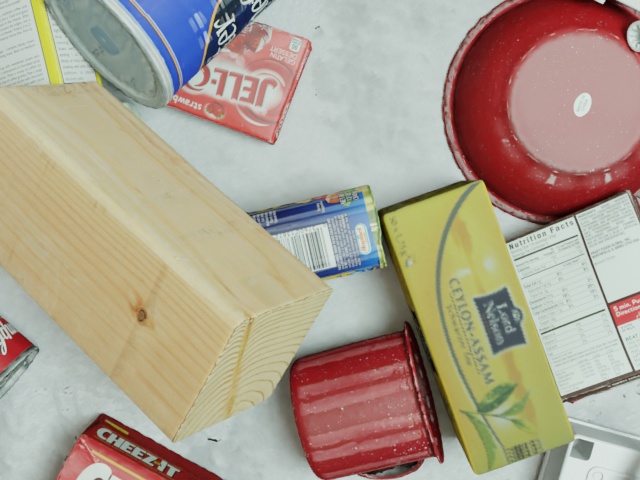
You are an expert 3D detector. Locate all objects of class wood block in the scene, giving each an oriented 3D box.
[{"bbox_3d":[-0.108,0.005,0.612,0.206,0.090,0.091,41,120,21],"label":"wood block"}]

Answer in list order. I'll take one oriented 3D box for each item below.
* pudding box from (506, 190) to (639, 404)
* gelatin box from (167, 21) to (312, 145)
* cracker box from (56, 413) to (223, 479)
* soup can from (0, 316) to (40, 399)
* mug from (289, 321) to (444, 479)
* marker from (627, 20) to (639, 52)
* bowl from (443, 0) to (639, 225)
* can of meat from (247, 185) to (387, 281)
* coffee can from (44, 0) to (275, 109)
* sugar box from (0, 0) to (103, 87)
[{"bbox_3d":[0.177,0.037,0.676,0.090,0.039,0.113,-24,71,24],"label":"pudding box"},{"bbox_3d":[-0.059,-0.112,0.706,0.089,0.030,0.073,21,94,1],"label":"gelatin box"},{"bbox_3d":[-0.132,0.252,0.711,0.164,0.072,0.214,29,94,-1],"label":"cracker box"},{"bbox_3d":[-0.247,0.065,0.706,0.102,0.068,0.068,41,94,0],"label":"soup can"},{"bbox_3d":[0.033,0.116,0.696,0.081,0.093,0.117,-15,130,8],"label":"mug"},{"bbox_3d":[0.245,-0.136,0.674,0.120,0.020,0.020,-14,94,-27],"label":"marker"},{"bbox_3d":[0.162,-0.087,0.688,0.162,0.055,0.162,0,94,2],"label":"bowl"},{"bbox_3d":[-0.004,0.001,0.676,0.084,0.102,0.057,-13,90,1],"label":"can of meat"},{"bbox_3d":[-0.081,-0.162,0.637,0.103,0.103,0.140,44,72,-1],"label":"coffee can"},{"bbox_3d":[-0.203,-0.170,0.685,0.093,0.048,0.176,-10,92,32],"label":"sugar box"}]
